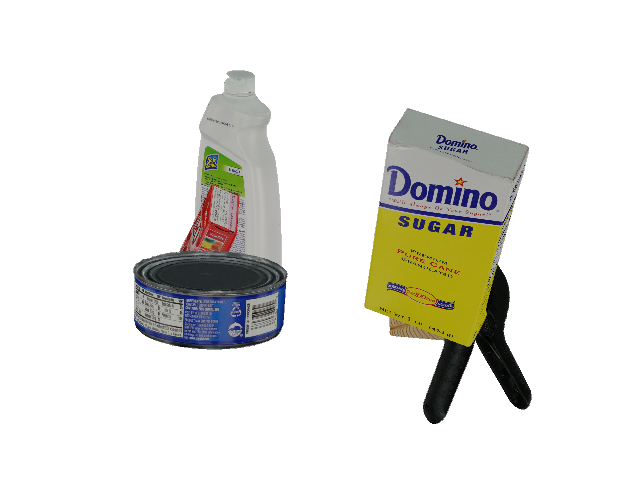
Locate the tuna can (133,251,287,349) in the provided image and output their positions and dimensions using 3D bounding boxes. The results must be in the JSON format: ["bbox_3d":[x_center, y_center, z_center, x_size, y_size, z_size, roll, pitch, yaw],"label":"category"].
[{"bbox_3d":[-0.062,0.032,0.600,0.086,0.034,0.086,3,13,-1],"label":"tuna can"}]

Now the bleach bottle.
[{"bbox_3d":[-0.082,-0.051,1.120,0.103,0.251,0.068,16,26,24],"label":"bleach bottle"}]

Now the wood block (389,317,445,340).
[{"bbox_3d":[0.166,0.064,1.619,0.091,0.090,0.206,4,23,12],"label":"wood block"}]

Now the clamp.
[{"bbox_3d":[0.133,0.085,0.972,0.120,0.171,0.039,-13,2,-38],"label":"clamp"}]

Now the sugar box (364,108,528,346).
[{"bbox_3d":[0.088,-0.005,0.786,0.093,0.176,0.048,19,49,15],"label":"sugar box"}]

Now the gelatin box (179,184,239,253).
[{"bbox_3d":[-0.098,0.001,0.924,0.030,0.073,0.089,23,22,-14],"label":"gelatin box"}]
